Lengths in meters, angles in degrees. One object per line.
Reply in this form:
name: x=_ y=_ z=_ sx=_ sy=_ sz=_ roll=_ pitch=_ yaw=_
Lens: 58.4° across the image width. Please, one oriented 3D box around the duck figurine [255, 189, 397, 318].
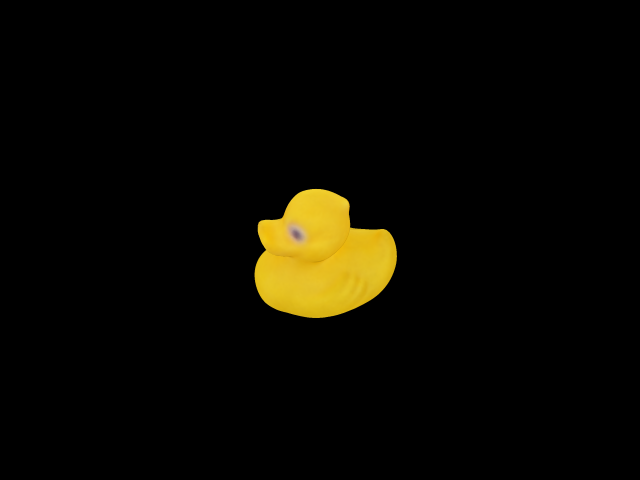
duck figurine: x=0.004 y=0.001 z=0.400 sx=0.104 sy=0.086 sz=0.077 roll=-7 pitch=50 yaw=-6
